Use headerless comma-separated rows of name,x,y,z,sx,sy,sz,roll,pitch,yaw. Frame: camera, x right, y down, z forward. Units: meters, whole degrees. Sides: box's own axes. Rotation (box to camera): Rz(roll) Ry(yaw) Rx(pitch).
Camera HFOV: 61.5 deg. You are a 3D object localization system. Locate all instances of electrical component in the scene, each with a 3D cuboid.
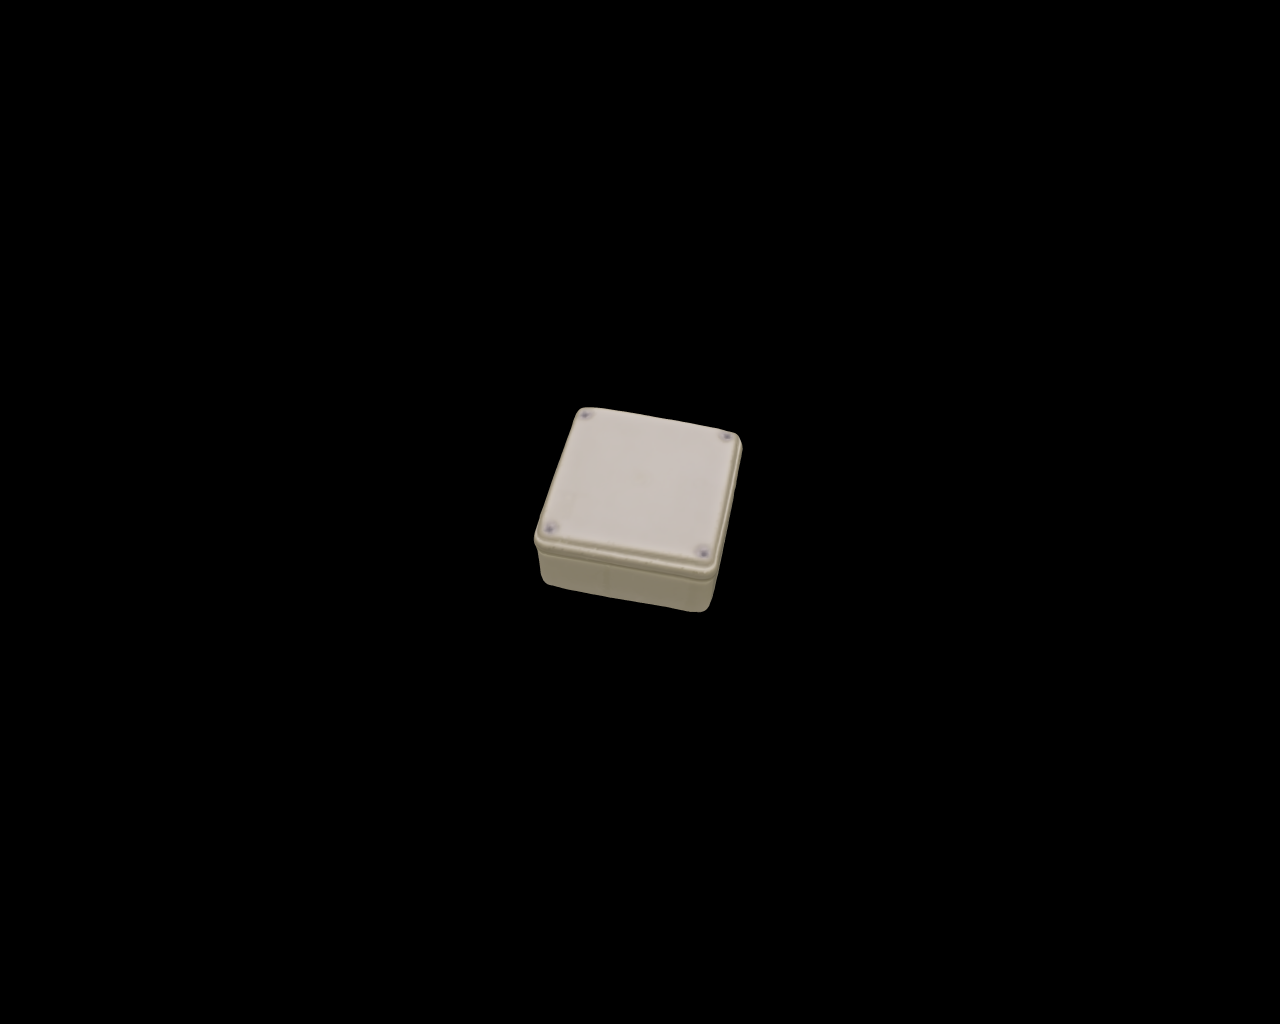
electrical component,0.001,-0.003,0.650,0.109,0.109,0.056,10,-36,8
